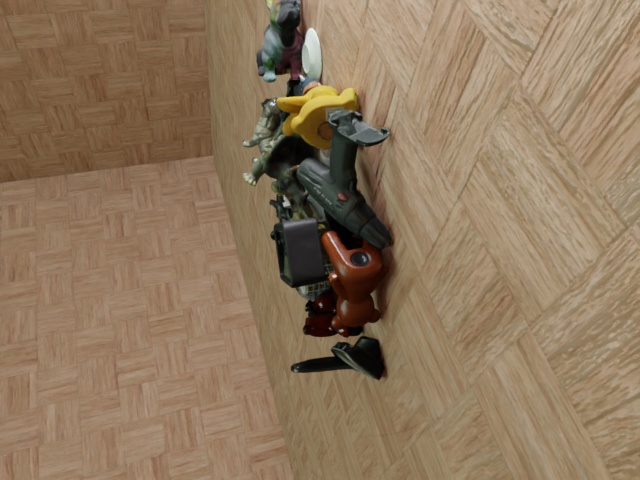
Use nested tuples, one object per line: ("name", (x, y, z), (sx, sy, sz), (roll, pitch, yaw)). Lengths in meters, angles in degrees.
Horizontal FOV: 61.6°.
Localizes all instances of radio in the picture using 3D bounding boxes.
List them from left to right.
("radio", (-0.049, 0.023, 1.131), (0.230, 0.073, 0.131), (-178, 80, -79))

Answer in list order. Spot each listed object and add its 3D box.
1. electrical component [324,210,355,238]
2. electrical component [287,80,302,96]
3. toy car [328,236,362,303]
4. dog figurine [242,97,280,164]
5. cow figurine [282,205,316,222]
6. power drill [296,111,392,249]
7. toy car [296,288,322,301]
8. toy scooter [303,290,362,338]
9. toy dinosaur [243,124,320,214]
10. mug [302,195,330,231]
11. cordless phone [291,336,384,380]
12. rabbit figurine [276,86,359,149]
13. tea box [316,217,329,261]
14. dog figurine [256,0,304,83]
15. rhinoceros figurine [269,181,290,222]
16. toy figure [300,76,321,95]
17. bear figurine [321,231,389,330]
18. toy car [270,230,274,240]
("electrical component", (0.047, -0.064, 1.125), (0.047, 0.075, 0.119), (113, 140, -63))
("electrical component", (-0.054, -0.355, 1.360), (0.078, 0.045, 0.102), (-157, 58, -74))
("toy car", (0.065, 0.078, 1.195), (0.089, 0.053, 0.201), (52, 146, 40))
("dog figurine", (-0.133, -0.310, 1.610), (0.172, 0.121, 0.190), (45, 141, 2))
("cow figurine", (-0.053, -0.042, 1.490), (0.194, 0.085, 0.127), (102, 147, -60))
("power drill", (0.063, -0.116, 0.977), (0.232, 0.086, 0.207), (38, 143, 25))
("toy car", (-0.020, 0.104, 1.429), (0.109, 0.103, 0.161), (-158, 61, -74))
("toy scooter", (0.012, 0.185, 1.300), (0.184, 0.135, 0.075), (-127, 30, -62))
("toy dinosaur", (-0.059, -0.223, 1.259), (0.192, 0.131, 0.405), (-40, 24, 37))
("mug", (0.019, -0.066, 1.185), (0.107, 0.109, 0.080), (60, 152, 20))
("cordless phone", (0.034, 0.270, 1.184), (0.146, 0.184, 0.088), (160, 104, -75))
("rabbit figurine", (-0.001, -0.252, 1.086), (0.173, 0.162, 0.121), (-91, -10, -51))
("tea box", (-0.003, -0.004, 1.304), (0.170, 0.098, 0.068), (-135, 38, -68))
("dog figurine", (-0.095, -0.505, 1.311), (0.192, 0.108, 0.219), (-120, 29, -58))
("rhinoceros figurine", (-0.105, -0.103, 1.676), (0.112, 0.073, 0.190), (53, 149, 38))
("toy figure", (-0.010, -0.310, 1.211), (0.064, 0.058, 0.154), (115, 147, -55))
("bear figurine", (0.070, 0.083, 1.070), (0.195, 0.120, 0.132), (90, 166, -51))
("toy car", (-0.087, 0.035, 1.463), (0.201, 0.056, 0.074), (76, 168, -55))
